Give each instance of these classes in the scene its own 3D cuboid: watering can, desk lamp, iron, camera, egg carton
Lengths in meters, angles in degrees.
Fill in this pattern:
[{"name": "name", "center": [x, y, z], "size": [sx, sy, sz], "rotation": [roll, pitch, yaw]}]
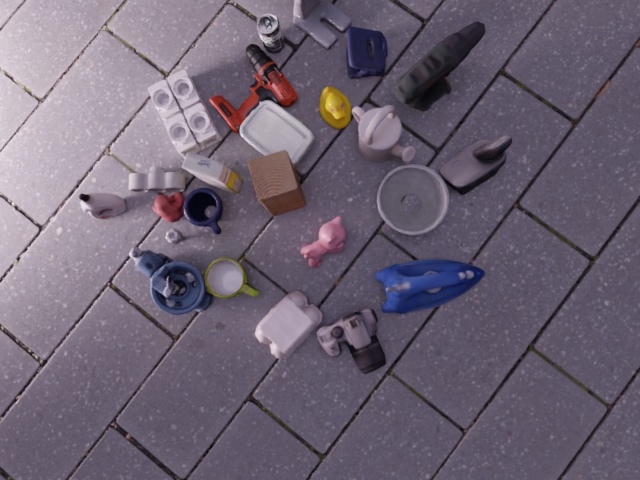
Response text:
[{"name": "watering can", "center": [0.144, -0.247, 1.309], "size": [0.172, 0.194, 0.101], "rotation": [21, 85, 6]}, {"name": "desk lamp", "center": [-0.028, -0.592, 1.352], "size": [0.203, 0.213, 0.118], "rotation": [39, 87, 7]}, {"name": "iron", "center": [0.258, 0.093, 1.287], "size": [0.258, 0.141, 0.119], "rotation": [-12, 82, 2]}, {"name": "camera", "center": [0.081, 0.239, 1.301], "size": [0.143, 0.101, 0.137], "rotation": [-25, 82, 0]}, {"name": "egg carton", "center": [-0.073, 0.196, 1.332], "size": [0.107, 0.069, 0.150], "rotation": [42, 87, 7]}]

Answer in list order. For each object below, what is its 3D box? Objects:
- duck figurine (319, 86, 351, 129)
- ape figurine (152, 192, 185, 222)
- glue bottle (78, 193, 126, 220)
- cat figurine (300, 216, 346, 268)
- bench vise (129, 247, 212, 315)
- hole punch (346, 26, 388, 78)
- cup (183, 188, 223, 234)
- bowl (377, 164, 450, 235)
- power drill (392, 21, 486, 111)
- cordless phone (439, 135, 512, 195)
[{"name": "duck figurine", "center": [0.035, -0.328, 1.380], "size": [0.077, 0.086, 0.104], "rotation": [-22, 82, 1]}, {"name": "ape figurine", "center": [-0.366, -0.083, 1.373], "size": [0.077, 0.092, 0.076], "rotation": [-6, 83, 3]}, {"name": "glue bottle", "center": [-0.522, -0.086, 1.342], "size": [0.078, 0.173, 0.037], "rotation": [-27, 82, 0]}, {"name": "cat figurine", "center": [0.012, 0.005, 1.325], "size": [0.128, 0.118, 0.067], "rotation": [-38, 82, -1]}, {"name": "bench vise", "center": [-0.357, 0.096, 1.286], "size": [0.207, 0.220, 0.121], "rotation": [19, 85, 6]}, {"name": "hole punch", "center": [0.113, -0.459, 1.389], "size": [0.101, 0.091, 0.109], "rotation": [-4, 83, 3]}, {"name": "cup", "center": [-0.260, -0.060, 1.362], "size": [0.091, 0.095, 0.117], "rotation": [-34, 82, -1]}, {"name": "bowl", "center": [0.216, -0.089, 1.346], "size": [0.167, 0.075, 0.167], "rotation": [0, 83, 4]}, {"name": "power drill", "center": [0.265, -0.383, 1.311], "size": [0.229, 0.208, 0.075], "rotation": [-38, 82, -1]}, {"name": "cordless phone", "center": [0.355, -0.181, 1.292], "size": [0.147, 0.185, 0.094], "rotation": [-37, 82, -1]}]
